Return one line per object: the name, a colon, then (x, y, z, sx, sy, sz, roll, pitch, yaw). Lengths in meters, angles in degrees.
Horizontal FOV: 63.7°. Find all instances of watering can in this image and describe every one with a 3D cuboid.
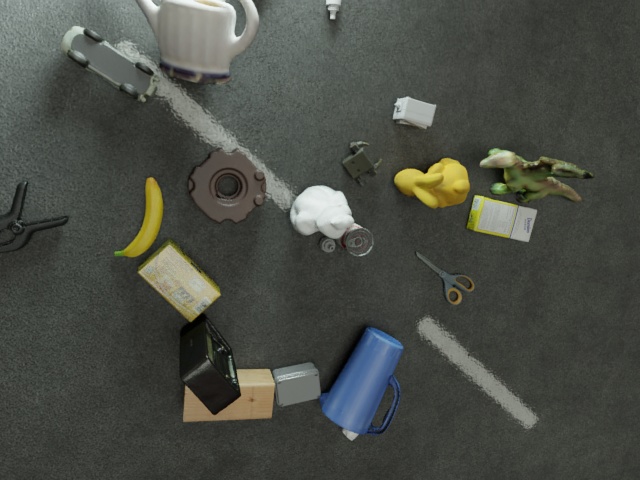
watering can: (-0.294, -0.445, 1.062, 0.348, 0.106, 0.220, 15, 119, 7)

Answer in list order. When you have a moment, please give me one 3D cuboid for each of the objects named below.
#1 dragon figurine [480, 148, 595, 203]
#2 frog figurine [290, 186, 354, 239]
dragon figurine: (0.567, -0.152, 1.286, 0.409, 0.244, 0.122, 12, 93, -14)
frog figurine: (0.004, -0.060, 1.188, 0.138, 0.160, 0.121, -26, 104, -9)
